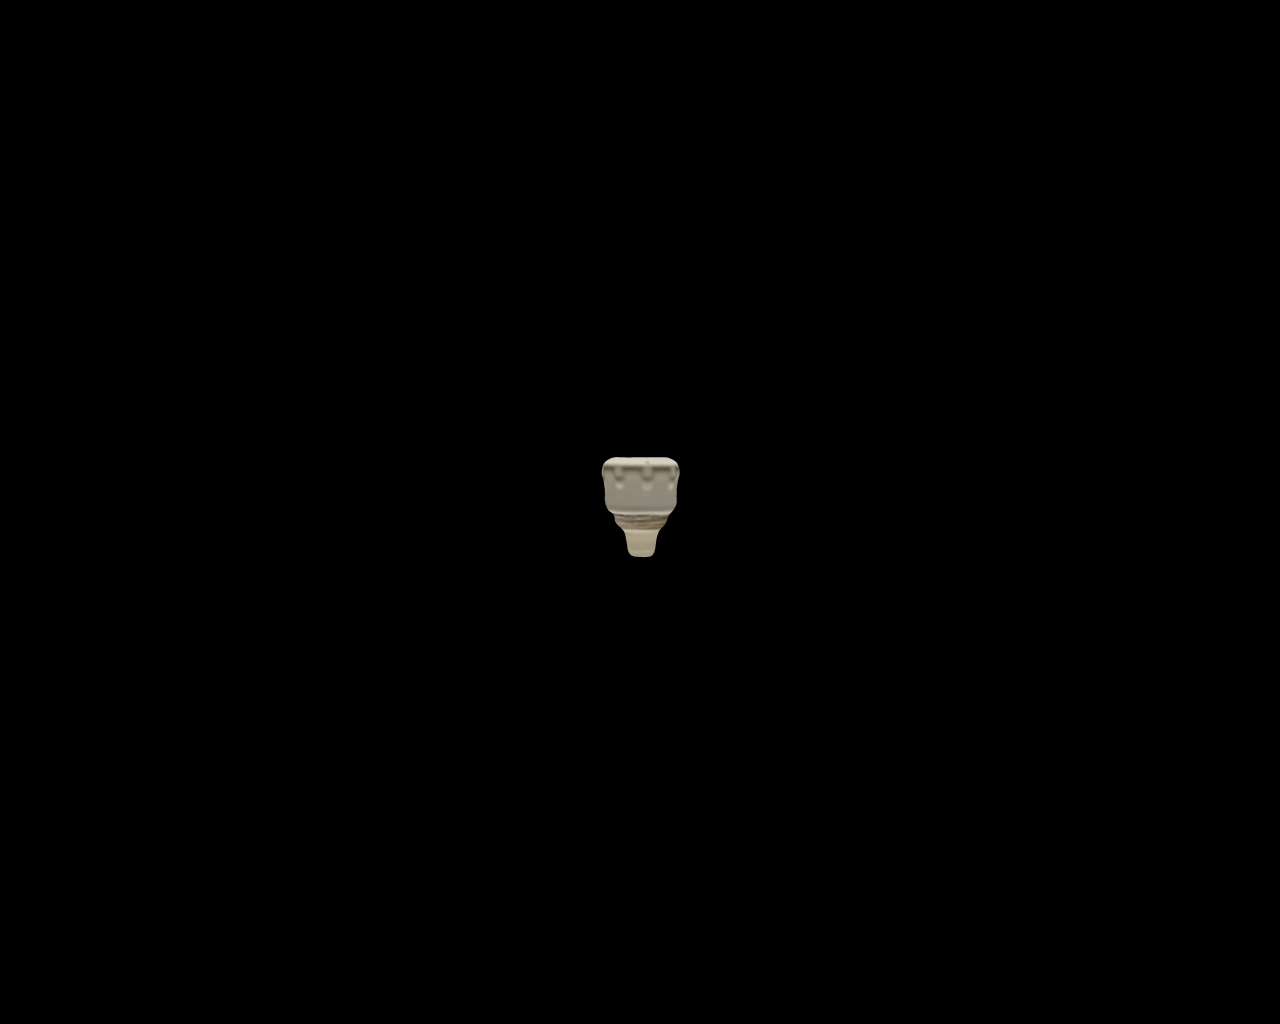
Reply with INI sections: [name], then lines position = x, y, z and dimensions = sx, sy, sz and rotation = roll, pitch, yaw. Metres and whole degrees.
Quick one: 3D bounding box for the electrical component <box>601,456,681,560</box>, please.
[electrical component]
position = 0.001, -0.003, 0.650
dimensions = 0.048, 0.062, 0.048
rotation = 0, 4, 0
